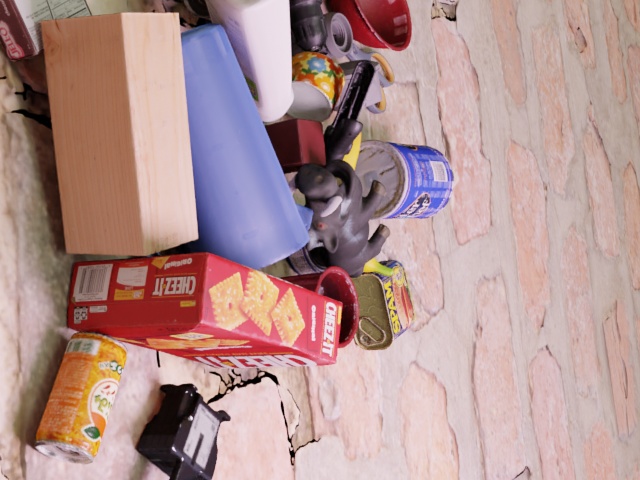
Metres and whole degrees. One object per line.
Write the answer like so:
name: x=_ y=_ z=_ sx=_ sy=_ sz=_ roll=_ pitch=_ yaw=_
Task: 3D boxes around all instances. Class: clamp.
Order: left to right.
clamp: x=0.022 y=-0.116 z=1.252 sx=0.120 sy=0.039 sz=0.172 roll=-69 pitch=-179 yaw=-52

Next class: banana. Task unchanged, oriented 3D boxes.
banana: x=0.037 y=-0.043 z=1.343 sx=0.037 sy=0.069 sz=0.198 roll=148 pitch=-70 yaw=-79

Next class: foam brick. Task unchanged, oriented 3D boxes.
foam brick: x=-0.039 y=-0.106 z=1.222 sx=0.051 sy=0.078 sz=0.053 roll=0 pitch=83 yaw=-55

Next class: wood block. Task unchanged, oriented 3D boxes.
wood block: x=-0.176 y=-0.095 z=0.955 sx=0.090 sy=0.091 sz=0.206 roll=-23 pitch=111 yaw=-61

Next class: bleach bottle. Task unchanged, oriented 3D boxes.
bleach bottle: x=-0.073 y=-0.205 z=1.130 sx=0.068 sy=0.103 sz=0.251 roll=-35 pitch=159 yaw=-13

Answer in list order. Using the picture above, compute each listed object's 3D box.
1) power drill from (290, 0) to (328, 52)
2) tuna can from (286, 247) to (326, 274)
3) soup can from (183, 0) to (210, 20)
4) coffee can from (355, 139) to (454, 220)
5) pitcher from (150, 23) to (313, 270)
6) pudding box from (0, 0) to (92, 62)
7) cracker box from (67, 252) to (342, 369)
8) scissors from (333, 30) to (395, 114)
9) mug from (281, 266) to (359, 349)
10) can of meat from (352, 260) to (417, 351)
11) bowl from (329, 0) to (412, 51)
power drill: x=-0.020 y=-0.320 z=1.218 sx=0.188 sy=0.057 sz=0.184 roll=151 pitch=-78 yaw=-78
tuna can: x=-0.008 y=0.002 z=1.289 sx=0.086 sy=0.034 sz=0.086 roll=16 pitch=71 yaw=-55
soup can: x=-0.094 y=-0.270 z=1.177 sx=0.102 sy=0.069 sz=0.068 roll=0 pitch=84 yaw=-57
coffee can: x=0.101 y=-0.078 z=1.410 sx=0.140 sy=0.103 sz=0.103 roll=-3 pitch=86 yaw=-57
pitcher: x=-0.118 y=-0.083 z=1.066 sx=0.243 sy=0.145 sz=0.149 roll=71 pitch=22 yaw=-12
pudding box: x=-0.258 y=-0.227 z=0.944 sx=0.089 sy=0.039 sz=0.113 roll=-50 pitch=128 yaw=-51
cracker box: x=-0.104 y=0.073 z=1.007 sx=0.213 sy=0.164 sz=0.072 roll=26 pitch=65 yaw=-52
scissors: x=0.045 y=-0.234 z=1.434 sx=0.201 sy=0.016 sz=0.096 roll=19 pitch=68 yaw=-54
mug: x=-0.007 y=0.087 z=1.230 sx=0.117 sy=0.082 sz=0.093 roll=47 pitch=46 yaw=-42
can of meat: x=0.080 y=0.083 z=1.391 sx=0.083 sy=0.058 sz=0.102 roll=-27 pitch=107 yaw=-58
bowl: x=0.058 y=-0.317 z=1.419 sx=0.161 sy=0.055 sz=0.162 roll=34 pitch=47 yaw=-46
